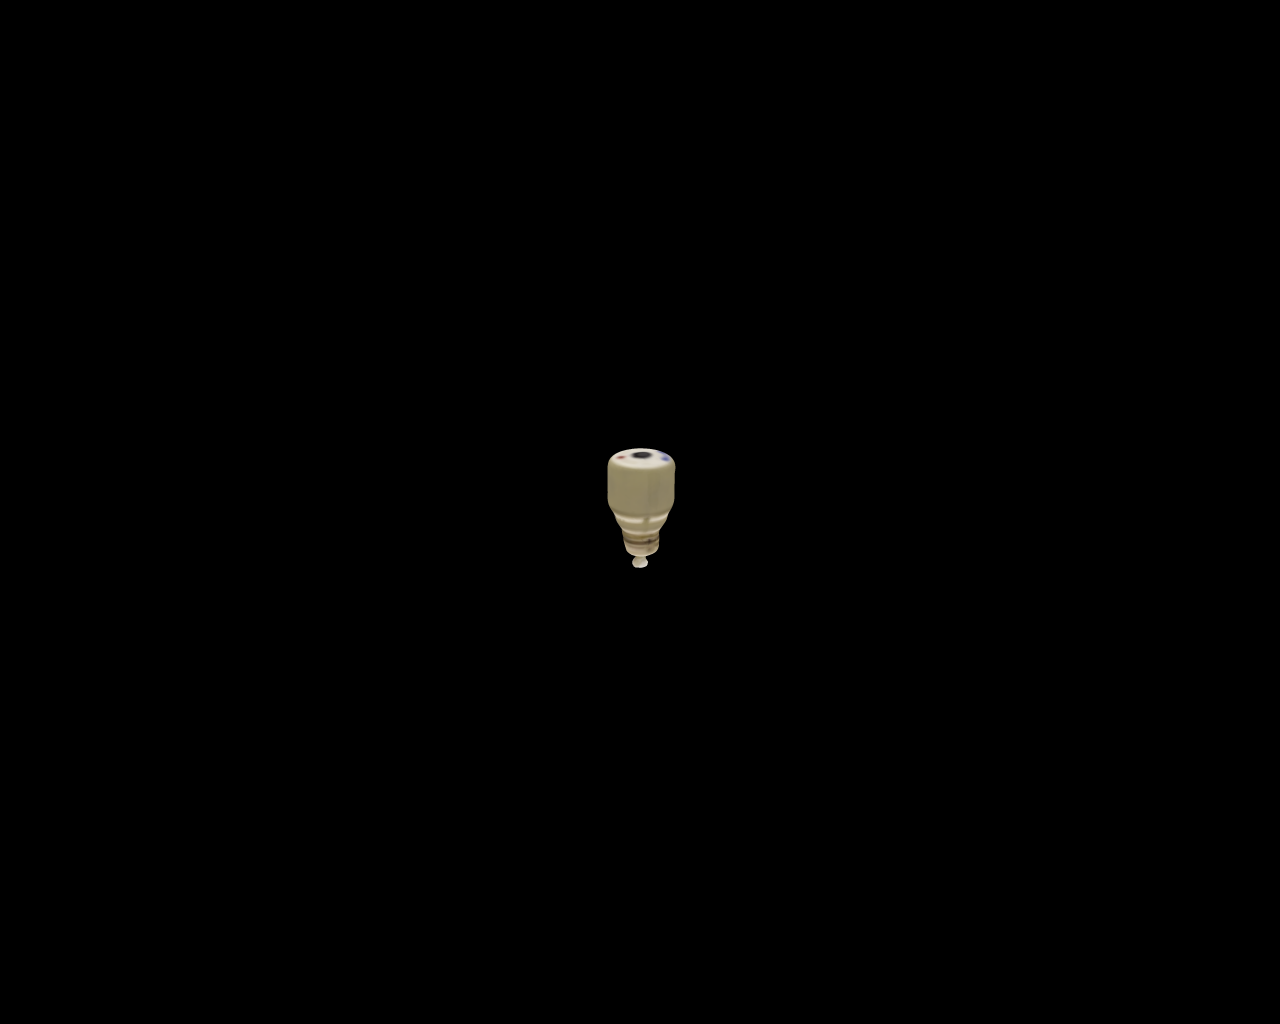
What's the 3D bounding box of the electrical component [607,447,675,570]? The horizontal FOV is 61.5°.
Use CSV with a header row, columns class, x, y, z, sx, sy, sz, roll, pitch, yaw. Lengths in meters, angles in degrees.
class,x,y,z,sx,sy,sz,roll,pitch,yaw
electrical component,0.001,-0.003,0.650,0.040,0.078,0.040,0,22,0
